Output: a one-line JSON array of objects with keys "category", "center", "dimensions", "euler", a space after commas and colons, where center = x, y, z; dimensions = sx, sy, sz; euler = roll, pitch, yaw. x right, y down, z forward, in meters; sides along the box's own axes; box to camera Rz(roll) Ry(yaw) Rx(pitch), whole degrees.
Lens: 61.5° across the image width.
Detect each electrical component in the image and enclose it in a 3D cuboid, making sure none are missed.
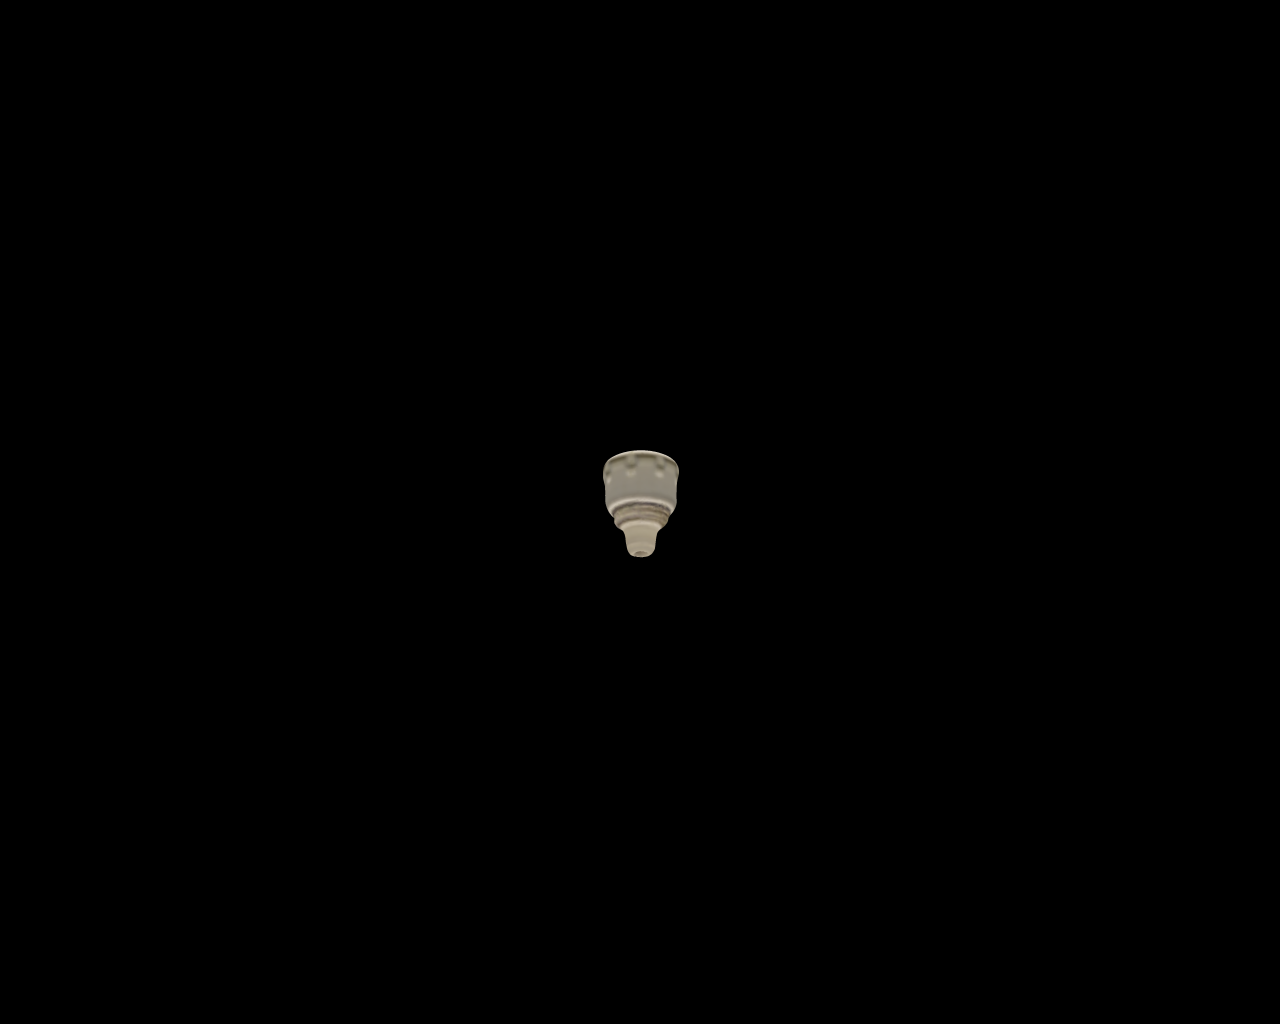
[{"category": "electrical component", "center": [0.001, -0.003, 0.650], "dimensions": [0.048, 0.062, 0.048], "euler": [0, -20, 0]}]
